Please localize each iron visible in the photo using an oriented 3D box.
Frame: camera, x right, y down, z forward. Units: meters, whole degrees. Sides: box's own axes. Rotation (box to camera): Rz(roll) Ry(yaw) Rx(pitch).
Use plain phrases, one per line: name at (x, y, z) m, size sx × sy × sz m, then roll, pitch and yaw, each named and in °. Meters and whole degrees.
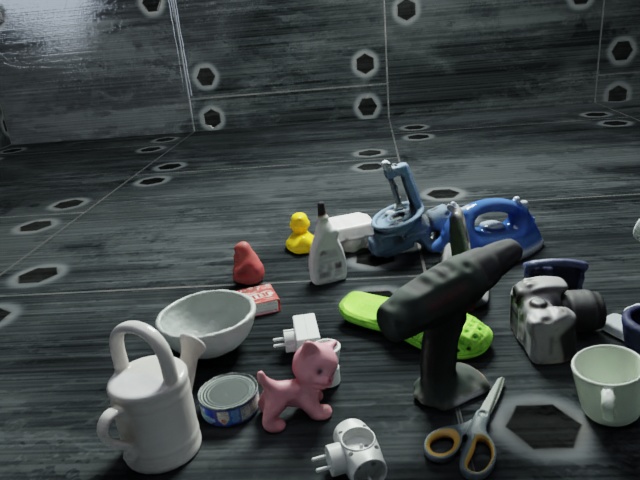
iron at (0.368, -0.030, 1.209) m, size 0.259 × 0.141 × 0.118 m, roll -13°, pitch 23°, yaw -18°

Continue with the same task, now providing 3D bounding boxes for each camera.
camera at (0.379, 0.114, 0.903) m, size 0.136 × 0.101 × 0.143 m, roll -4°, pitch 22°, yaw 4°

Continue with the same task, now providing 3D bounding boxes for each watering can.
watering can at (-0.214, 0.185, 0.733) m, size 0.101 × 0.194 × 0.173 m, roll -2°, pitch 22°, yaw 8°

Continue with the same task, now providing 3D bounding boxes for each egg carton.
egg carton at (0.066, -0.015, 1.339) m, size 0.150 × 0.069 × 0.107 m, roll -12°, pitch 23°, yaw -17°

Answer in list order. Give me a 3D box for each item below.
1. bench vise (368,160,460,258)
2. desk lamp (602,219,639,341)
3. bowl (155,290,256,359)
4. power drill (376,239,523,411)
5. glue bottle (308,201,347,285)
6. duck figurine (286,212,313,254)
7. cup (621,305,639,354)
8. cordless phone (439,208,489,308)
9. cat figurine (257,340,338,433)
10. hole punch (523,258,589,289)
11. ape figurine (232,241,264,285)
bench vise at (0.200, -0.078, 1.262) m, size 0.208 × 0.220 × 0.121 m, roll -15°, pitch 24°, yaw -24°
desk lamp at (0.526, 0.069, 0.831) m, size 0.118 × 0.214 × 0.202 m, roll -15°, pitch 24°, yaw -23°
bowl at (-0.187, 0.152, 0.970) m, size 0.167 × 0.075 × 0.167 m, roll -4°, pitch 22°, yaw 2°
power drill at (0.185, 0.118, 0.791) m, size 0.230 × 0.208 × 0.075 m, roll -16°, pitch 24°, yaw -25°
glue bottle at (0.011, 0.004, 1.163) m, size 0.078 × 0.173 × 0.037 m, roll -12°, pitch 23°, yaw -15°
duck figurine at (-0.046, -0.021, 1.357) m, size 0.077 × 0.086 × 0.104 m, roll -8°, pitch 22°, yaw -8°
cup at (0.481, 0.148, 0.803) m, size 0.118 × 0.095 × 0.091 m, roll -7°, pitch 22°, yaw -5°
cordless phone at (0.263, 0.019, 1.052) m, size 0.094 × 0.185 × 0.148 m, roll 0°, pitch 22°, yaw 12°
cat figurine at (-0.027, 0.188, 0.787) m, size 0.128 × 0.118 × 0.067 m, roll -12°, pitch 23°, yaw -16°
hole punch at (0.422, 0.060, 1.042) m, size 0.108 × 0.091 × 0.101 m, roll 0°, pitch 22°, yaw 13°
ape figurine at (-0.157, 0.046, 1.207) m, size 0.075 × 0.092 × 0.078 m, roll 9°, pitch 26°, yaw 32°
